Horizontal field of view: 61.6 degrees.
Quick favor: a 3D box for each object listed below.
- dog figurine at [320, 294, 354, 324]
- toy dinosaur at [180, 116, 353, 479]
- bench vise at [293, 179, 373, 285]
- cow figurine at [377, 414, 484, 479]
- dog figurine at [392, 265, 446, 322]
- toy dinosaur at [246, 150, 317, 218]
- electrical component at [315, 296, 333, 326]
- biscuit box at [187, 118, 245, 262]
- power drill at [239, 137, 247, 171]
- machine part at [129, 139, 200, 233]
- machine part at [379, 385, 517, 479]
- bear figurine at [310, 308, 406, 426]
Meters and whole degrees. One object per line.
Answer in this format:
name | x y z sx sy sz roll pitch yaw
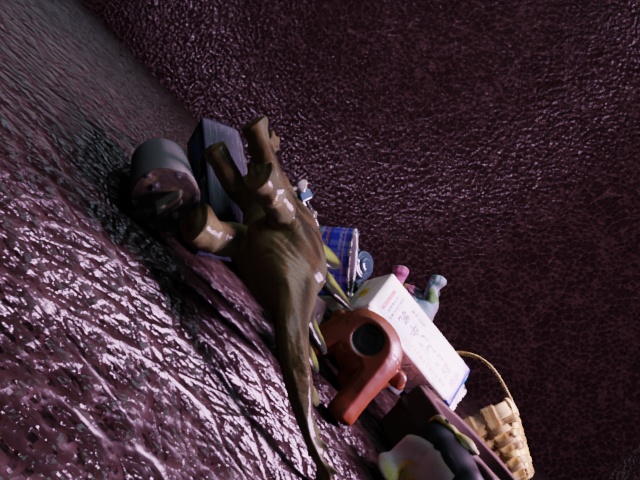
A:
dog figurine | 0.042 0.151 0.900 0.190 0.121 0.172 60 3 -8
toy dinosaur | -0.041 0.014 0.564 0.198 0.105 0.472 51 20 -33
bench vise | -0.010 0.002 1.016 0.224 0.129 0.240 1 -63 57
cow figurine | 0.136 0.256 0.521 0.168 0.098 0.068 48 -3 47
dog figurine | 0.146 0.166 0.990 0.109 0.219 0.191 20 -26 5
toy dinosaur | -0.120 -0.070 1.375 0.192 0.131 0.404 28 -16 22
electrical component | -0.015 0.112 0.739 0.045 0.078 0.102 15 -24 40
biscuit box | -0.136 -0.071 0.719 0.063 0.059 0.203 14 48 -33
power drill | -0.119 -0.054 0.907 0.207 0.086 0.232 48 -25 0
machine part | -0.192 -0.071 0.652 0.079 0.079 0.243 44 4 -28
machine part | 0.179 0.297 0.684 0.201 0.087 0.201 46 3 -22
bear figurine | 0.043 0.159 0.681 0.120 0.132 0.195 48 -15 19
